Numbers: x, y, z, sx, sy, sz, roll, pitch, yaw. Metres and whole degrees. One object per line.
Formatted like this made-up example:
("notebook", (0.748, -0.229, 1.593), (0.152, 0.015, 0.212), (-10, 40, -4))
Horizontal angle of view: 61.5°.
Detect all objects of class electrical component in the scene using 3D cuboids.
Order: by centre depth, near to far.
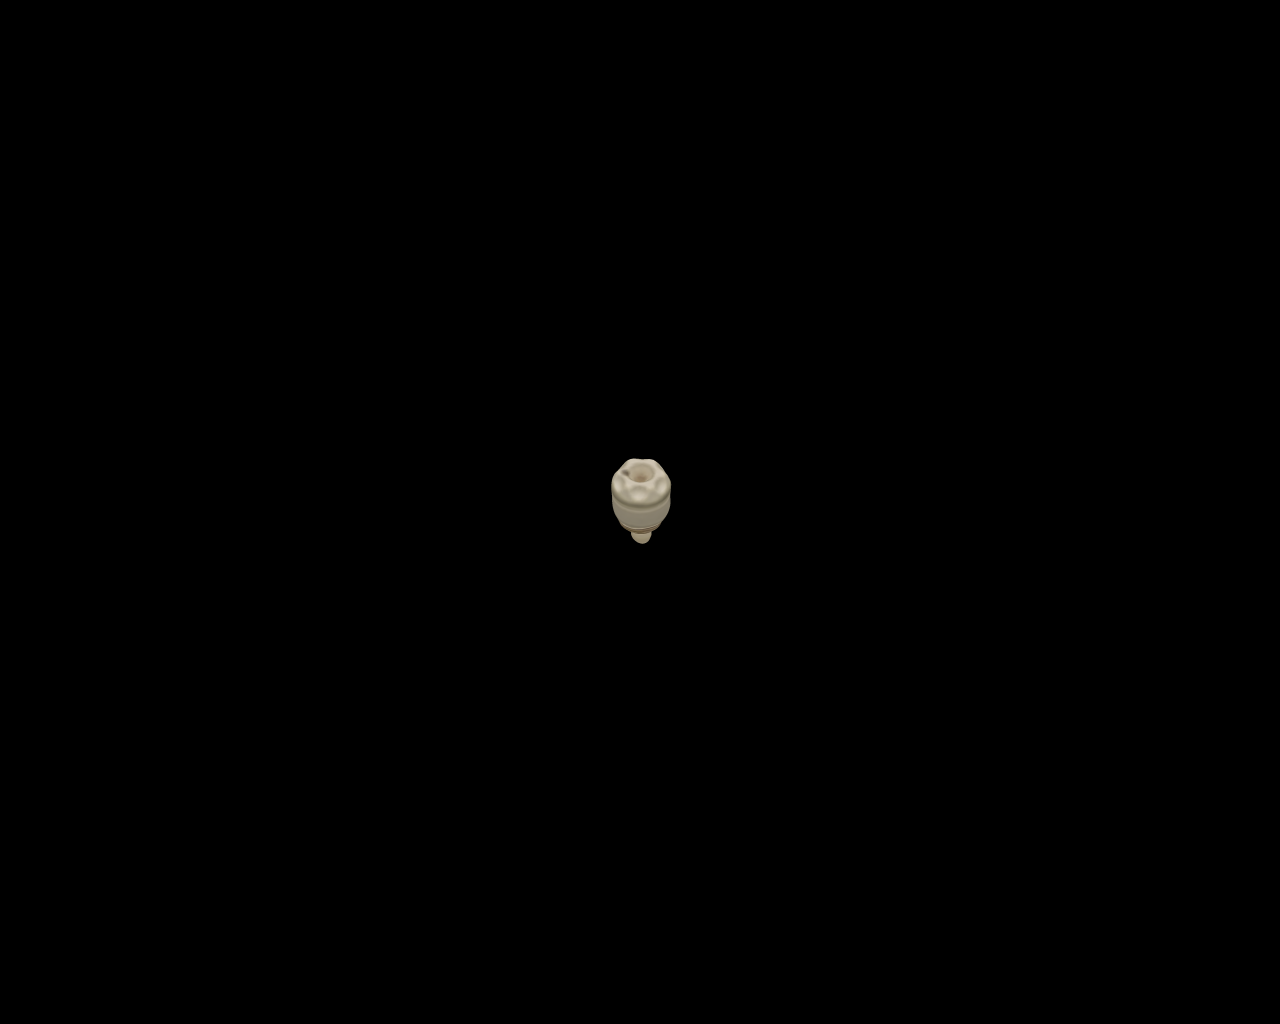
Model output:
("electrical component", (0.001, -0.003, 0.650), (0.035, 0.035, 0.061), (0, -43, 0))
